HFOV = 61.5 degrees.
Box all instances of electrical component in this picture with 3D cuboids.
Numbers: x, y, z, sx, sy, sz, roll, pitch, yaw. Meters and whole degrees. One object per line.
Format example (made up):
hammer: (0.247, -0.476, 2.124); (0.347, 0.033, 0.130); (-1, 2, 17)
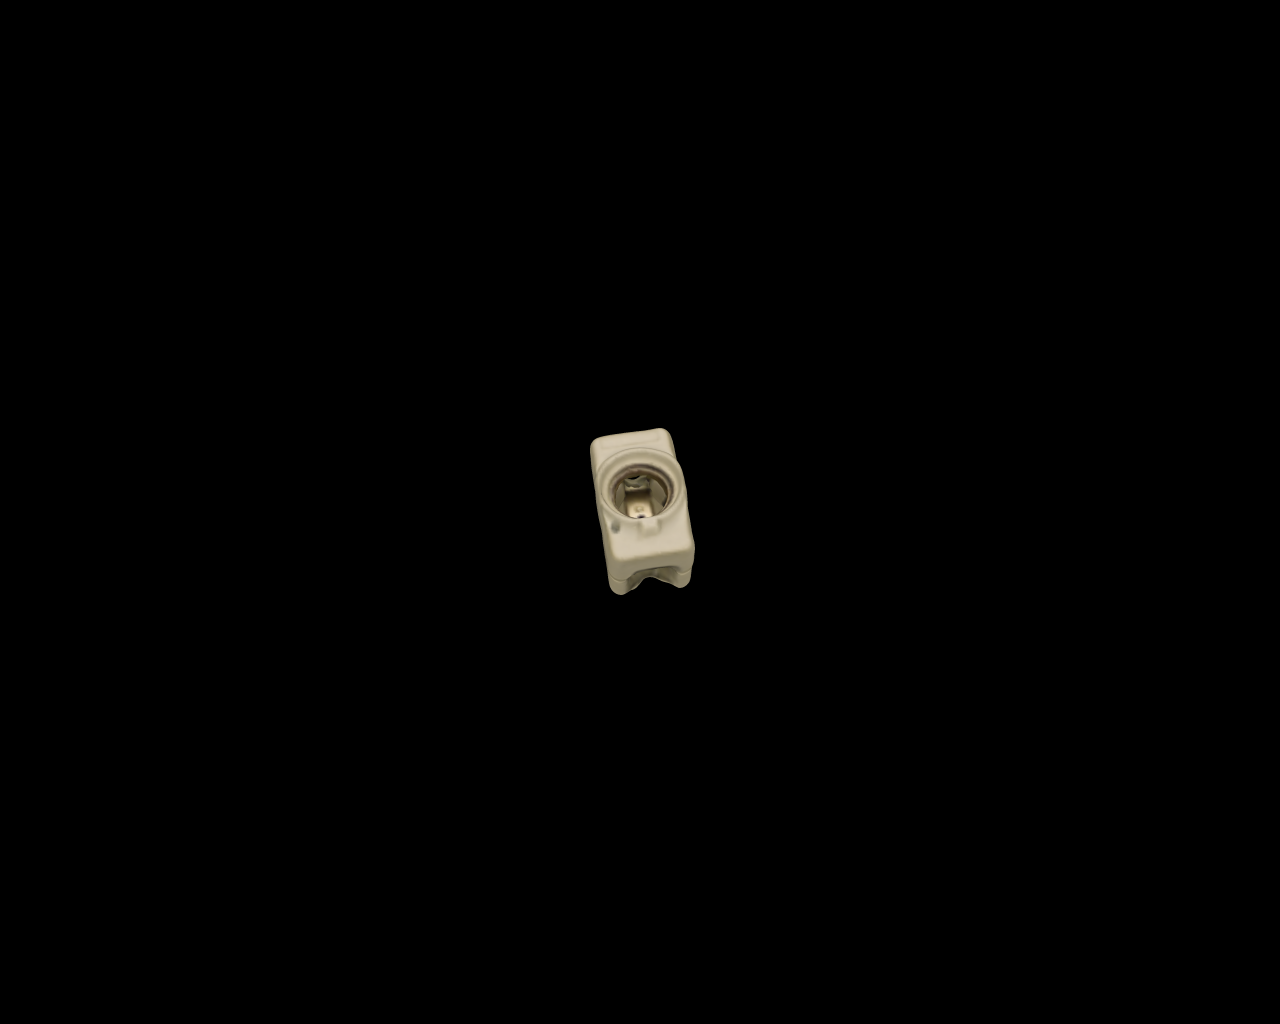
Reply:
electrical component: (0.001, -0.003, 0.650); (0.050, 0.089, 0.055); (-7, -32, -5)
